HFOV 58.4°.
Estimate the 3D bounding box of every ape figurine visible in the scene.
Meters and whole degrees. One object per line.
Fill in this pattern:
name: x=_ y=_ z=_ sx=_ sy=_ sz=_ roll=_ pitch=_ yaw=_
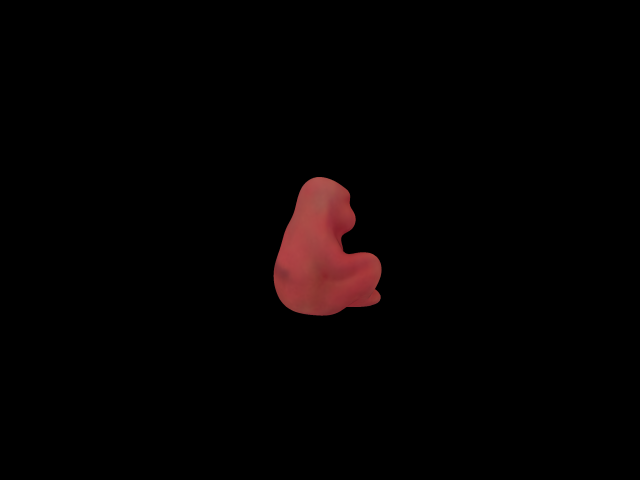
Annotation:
ape figurine: x=0.004 y=0.001 z=0.400 sx=0.076 sy=0.092 sz=0.077 roll=-8 pitch=24 yaw=-18
